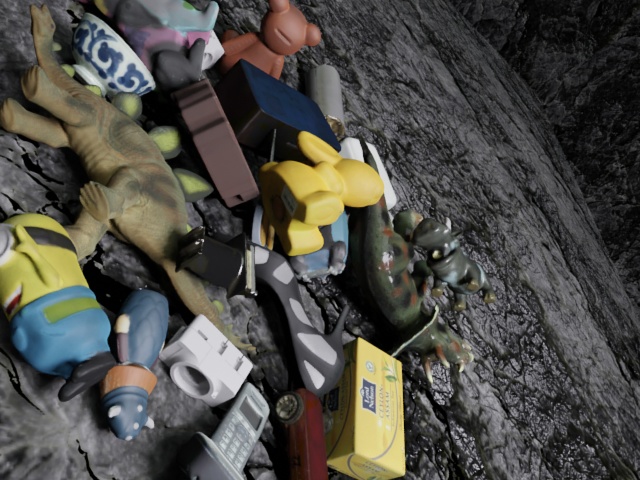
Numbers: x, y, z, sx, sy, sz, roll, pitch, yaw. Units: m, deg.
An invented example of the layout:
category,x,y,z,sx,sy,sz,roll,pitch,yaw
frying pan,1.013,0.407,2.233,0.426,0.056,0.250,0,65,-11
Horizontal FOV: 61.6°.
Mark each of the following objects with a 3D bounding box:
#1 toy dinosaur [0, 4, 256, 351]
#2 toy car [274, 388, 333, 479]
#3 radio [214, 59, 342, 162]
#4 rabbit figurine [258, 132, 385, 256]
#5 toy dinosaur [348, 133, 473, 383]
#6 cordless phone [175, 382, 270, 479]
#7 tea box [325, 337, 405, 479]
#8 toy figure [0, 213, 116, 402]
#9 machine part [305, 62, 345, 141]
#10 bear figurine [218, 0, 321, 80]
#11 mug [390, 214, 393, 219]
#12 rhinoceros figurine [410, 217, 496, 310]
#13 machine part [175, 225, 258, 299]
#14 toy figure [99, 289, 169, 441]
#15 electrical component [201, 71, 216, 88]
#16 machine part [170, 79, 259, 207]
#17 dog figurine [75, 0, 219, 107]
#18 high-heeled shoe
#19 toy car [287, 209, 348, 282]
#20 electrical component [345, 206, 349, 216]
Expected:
category,x,y,z,sx,sy,sz,roll,pitch,yaw
toy dinosaur,-0.214,-0.053,0.633,0.198,0.105,0.471,-30,97,-59
toy car,-0.017,0.278,0.638,0.089,0.053,0.202,45,32,-50
radio,-0.069,-0.209,0.927,0.229,0.073,0.131,14,45,-55
rabbit figurine,0.006,-0.071,0.768,0.173,0.121,0.162,-16,52,-26
toy dinosaur,0.109,0.047,0.852,0.404,0.131,0.192,61,24,-20
cordless phone,-0.076,0.247,0.582,0.146,0.089,0.184,52,18,-4
tea box,0.062,0.236,0.752,0.098,0.068,0.170,34,41,-29
toy figure,-0.256,0.058,0.509,0.180,0.082,0.089,53,5,10
machine part,0.008,-0.278,1.100,0.079,0.079,0.243,27,43,-34
bear figurine,-0.092,-0.345,0.932,0.120,0.196,0.132,31,41,-26
mug,0.106,-0.020,1.003,0.107,0.081,0.109,14,46,-55
rhinoceros figurine,0.209,0.035,0.838,0.190,0.073,0.112,39,45,-40
machine part,-0.116,0.024,0.637,0.138,0.039,0.084,30,57,-61
toy figure,-0.191,0.127,0.552,0.064,0.058,0.154,24,50,-28
electrical component,-0.183,-0.237,0.886,0.094,0.021,0.063,52,34,-5
machine part,-0.143,-0.131,0.743,0.179,0.056,0.179,63,-5,10
dog figurine,-0.268,-0.309,0.773,0.219,0.108,0.191,16,92,-14
high-heeled shoe,-0.067,0.104,0.732,0.249,0.086,0.145,31,70,-5
toy car,-0.002,-0.003,0.841,0.102,0.109,0.162,63,14,-60
electrical component,0.026,-0.088,0.963,0.047,0.075,0.119,24,31,-39
